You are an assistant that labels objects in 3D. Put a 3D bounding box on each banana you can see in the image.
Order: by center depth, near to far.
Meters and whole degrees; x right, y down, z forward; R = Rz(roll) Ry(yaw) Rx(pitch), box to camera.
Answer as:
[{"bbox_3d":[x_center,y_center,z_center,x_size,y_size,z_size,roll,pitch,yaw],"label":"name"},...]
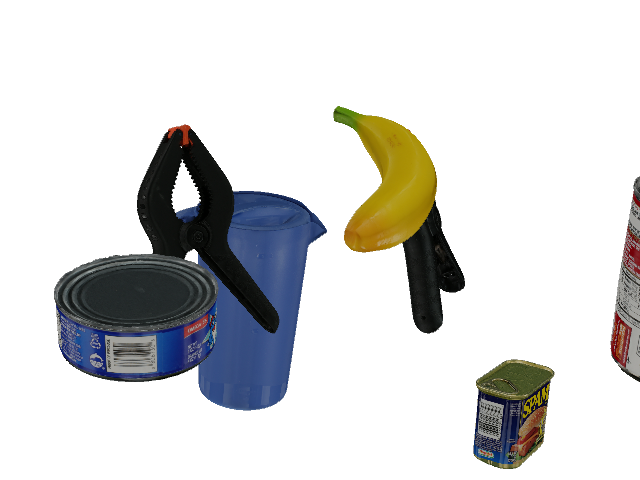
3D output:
[{"bbox_3d":[0.046,-0.040,0.728,0.069,0.037,0.198,0,28,-2],"label":"banana"}]

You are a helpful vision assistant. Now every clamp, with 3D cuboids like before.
[{"bbox_3d":[0.084,-0.007,0.921,0.039,0.171,0.120,-17,19,17],"label":"clamp"},{"bbox_3d":[-0.110,0.001,0.977,0.164,0.210,0.036,0,0,-34],"label":"clamp"}]

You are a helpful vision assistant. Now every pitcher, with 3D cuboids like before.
[{"bbox_3d":[-0.095,0.070,1.250,0.149,0.243,0.144,21,25,35],"label":"pitcher"}]

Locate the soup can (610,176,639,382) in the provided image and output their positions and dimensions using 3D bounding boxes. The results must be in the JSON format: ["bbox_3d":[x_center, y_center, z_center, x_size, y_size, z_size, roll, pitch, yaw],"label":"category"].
[{"bbox_3d":[0.193,0.021,0.563,0.068,0.102,0.068,1,25,0],"label":"soup can"}]

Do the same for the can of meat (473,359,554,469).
[{"bbox_3d":[0.202,0.182,1.122,0.058,0.084,0.101,12,17,31],"label":"can of meat"}]

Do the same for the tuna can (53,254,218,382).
[{"bbox_3d":[-0.097,0.040,0.569,0.086,0.034,0.086,2,24,-1],"label":"tuna can"}]
